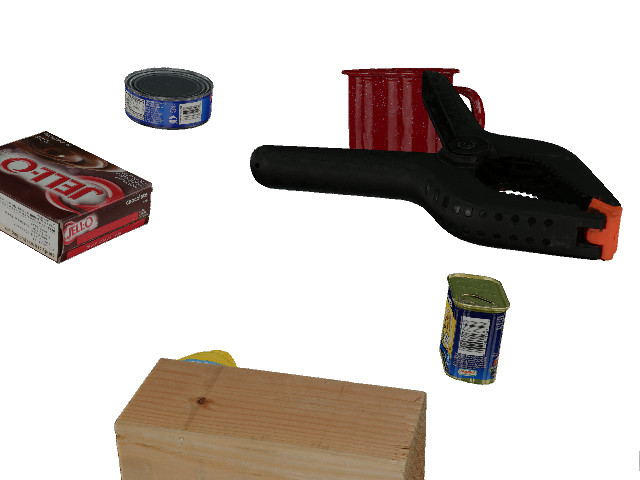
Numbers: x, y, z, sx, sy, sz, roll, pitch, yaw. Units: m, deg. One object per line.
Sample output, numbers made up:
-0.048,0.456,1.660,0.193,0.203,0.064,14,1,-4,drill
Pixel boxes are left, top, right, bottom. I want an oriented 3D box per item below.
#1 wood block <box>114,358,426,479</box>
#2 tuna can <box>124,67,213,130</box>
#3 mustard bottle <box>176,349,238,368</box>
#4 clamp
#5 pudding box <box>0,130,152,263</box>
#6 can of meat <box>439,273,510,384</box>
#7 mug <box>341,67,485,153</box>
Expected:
-0.032,0.155,0.774,0.206,0.090,0.090,6,28,14,wood block
-0.148,-0.138,1.040,0.086,0.034,0.086,5,28,-3,tuna can
-0.127,0.161,1.093,0.096,0.058,0.191,8,21,11,mustard bottle
0.072,-0.037,0.612,0.164,0.036,0.210,-25,39,-28,clamp
-0.191,-0.033,0.757,0.114,0.039,0.089,24,30,26,pudding box
0.155,0.090,1.091,0.057,0.084,0.102,6,16,0,can of meat
0.074,-0.093,0.840,0.117,0.081,0.093,5,12,28,mug
